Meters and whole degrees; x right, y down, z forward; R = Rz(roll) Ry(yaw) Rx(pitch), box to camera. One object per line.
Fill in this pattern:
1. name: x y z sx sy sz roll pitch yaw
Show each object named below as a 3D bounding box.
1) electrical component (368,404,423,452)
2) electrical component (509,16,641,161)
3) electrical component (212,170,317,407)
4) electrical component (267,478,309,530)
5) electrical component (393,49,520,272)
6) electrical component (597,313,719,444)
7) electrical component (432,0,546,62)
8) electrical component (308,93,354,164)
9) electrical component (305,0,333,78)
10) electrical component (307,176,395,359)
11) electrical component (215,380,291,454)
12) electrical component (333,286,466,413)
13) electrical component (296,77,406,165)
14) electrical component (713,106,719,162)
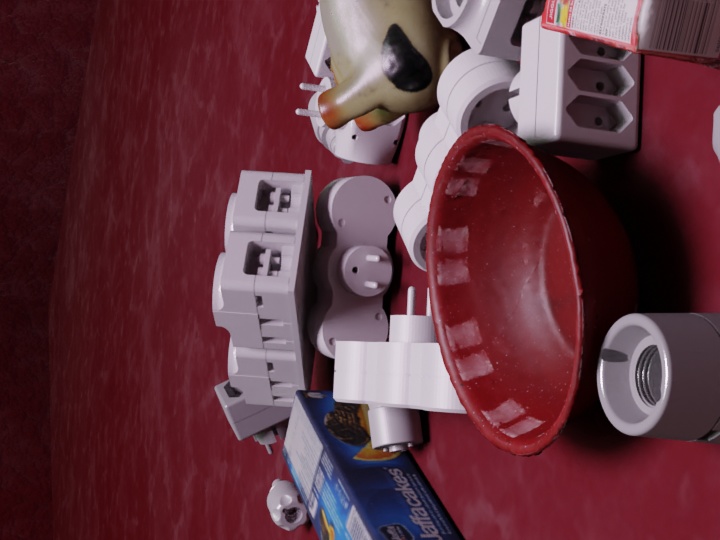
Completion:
1. electrical component: 0.022 0.090 0.730 0.044 0.044 0.065 141 125 -62
2. electrical component: 0.102 -0.090 0.550 0.077 0.047 0.065 173 100 -69
3. electrical component: -0.069 0.020 0.837 0.186 0.060 0.105 89 -174 -57
4. electrical component: -0.065 0.200 0.941 0.061 0.035 0.035 -139 57 -68
5. electrical component: 0.058 -0.073 0.652 0.073 0.052 0.138 -111 32 -48
6. electrical component: 0.132 0.044 0.445 0.055 0.047 0.055 -175 90 -69
7. electrical component: 0.093 -0.197 0.573 0.089 0.062 0.150 -111 33 -48
8. electrical component: -0.017 -0.115 0.872 0.078 0.040 0.040 -107 30 -43
9. electrical component: -0.013 -0.206 0.871 0.075 0.047 0.083 -114 35 -51
10. electrical component: 0.000 0.000 0.788 0.074 0.052 0.138 -173 87 -69
11. electrical component: -0.084 0.132 0.974 0.047 0.066 0.076 41 153 64
12. electrical component: 0.036 0.046 0.654 0.138 0.052 0.073 -4 82 53
13. electrical component: -0.008 -0.122 0.797 0.043 0.079 0.077 -137 54 -64
14. electrical component: 0.159 -0.037 0.398 0.043 0.043 0.062 124 143 -52
